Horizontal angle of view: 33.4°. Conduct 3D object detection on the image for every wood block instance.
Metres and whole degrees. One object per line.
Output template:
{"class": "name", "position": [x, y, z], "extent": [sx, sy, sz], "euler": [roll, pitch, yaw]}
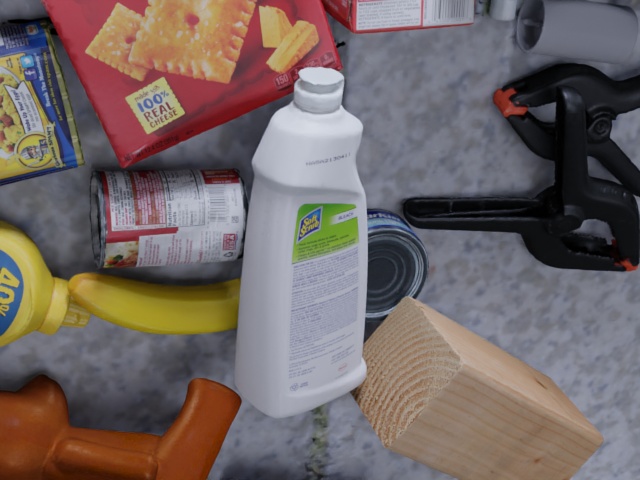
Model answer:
{"class": "wood block", "position": [0.127, 0.137, 0.870], "extent": [0.205, 0.091, 0.090], "euler": [30, 105, -39]}

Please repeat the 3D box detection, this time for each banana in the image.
{"class": "banana", "position": [-0.090, 0.040, 0.791], "extent": [0.197, 0.037, 0.070], "euler": [-8, 123, -25]}

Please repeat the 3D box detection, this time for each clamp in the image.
{"class": "clamp", "position": [0.179, -0.022, 0.846], "extent": [0.165, 0.036, 0.209], "euler": [-31, 134, 26]}
{"class": "clamp", "position": [0.220, -0.103, 0.827], "extent": [0.171, 0.039, 0.120], "euler": [14, 111, -24]}

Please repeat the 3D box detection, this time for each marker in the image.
{"class": "marker", "position": [0.137, -0.217, 0.753], "extent": [0.020, 0.020, 0.121], "euler": [-3, 117, -17]}

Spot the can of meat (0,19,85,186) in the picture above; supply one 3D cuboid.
{"class": "can of meat", "position": [-0.204, -0.085, 0.686], "extent": [0.083, 0.057, 0.102], "euler": [-15, 121, -13]}

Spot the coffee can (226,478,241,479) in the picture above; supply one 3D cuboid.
{"class": "coffee can", "position": [-0.015, 0.258, 0.899], "extent": [0.140, 0.103, 0.103], "euler": [11, 112, -23]}

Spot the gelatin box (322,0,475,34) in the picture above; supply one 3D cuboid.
{"class": "gelatin box", "position": [0.050, -0.165, 0.719], "extent": [0.089, 0.073, 0.030], "euler": [-7, 118, -15]}

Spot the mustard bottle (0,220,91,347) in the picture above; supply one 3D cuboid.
{"class": "mustard bottle", "position": [-0.248, 0.026, 0.728], "extent": [0.191, 0.058, 0.096], "euler": [20, 110, -26]}

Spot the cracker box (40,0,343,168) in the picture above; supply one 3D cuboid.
{"class": "cracker box", "position": [-0.095, -0.175, 0.667], "extent": [0.164, 0.072, 0.213], "euler": [-24, 121, -6]}

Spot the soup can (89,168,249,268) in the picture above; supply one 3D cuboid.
{"class": "soup can", "position": [-0.106, -0.017, 0.747], "extent": [0.102, 0.068, 0.068], "euler": [-3, 117, -17]}

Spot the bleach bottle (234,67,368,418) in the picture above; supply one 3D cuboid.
{"class": "bleach bottle", "position": [-0.005, 0.001, 0.739], "extent": [0.102, 0.068, 0.251], "euler": [-20, 130, -36]}

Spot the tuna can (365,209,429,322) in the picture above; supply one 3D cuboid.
{"class": "tuna can", "position": [0.041, 0.021, 0.835], "extent": [0.086, 0.034, 0.086], "euler": [-8, 118, -15]}
